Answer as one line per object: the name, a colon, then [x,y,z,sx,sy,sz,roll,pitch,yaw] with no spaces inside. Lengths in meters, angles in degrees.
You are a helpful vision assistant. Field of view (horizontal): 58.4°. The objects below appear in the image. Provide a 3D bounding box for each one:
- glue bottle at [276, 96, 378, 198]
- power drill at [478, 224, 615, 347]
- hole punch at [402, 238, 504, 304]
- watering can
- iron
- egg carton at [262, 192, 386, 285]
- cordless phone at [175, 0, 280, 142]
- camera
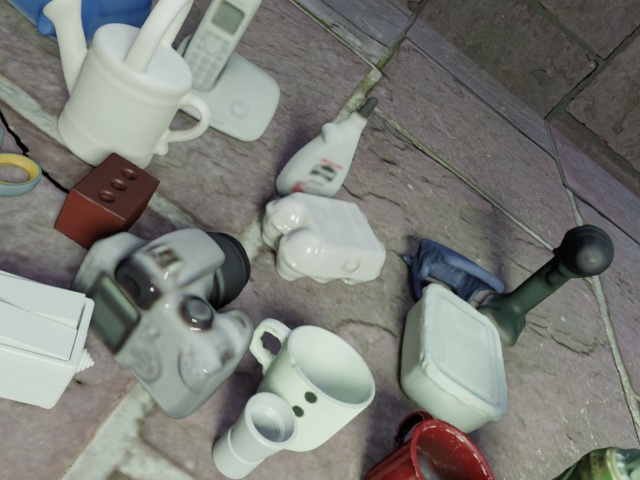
glue bottle: [0.017,-0.114,0.728,0.078,0.173,0.037,16,39,-34]
power drill: [0.328,0.057,0.813,0.075,0.208,0.230,47,32,11]
hole punch: [0.183,0.042,0.789,0.109,0.091,0.101,27,34,-21]
watering can: [-0.184,-0.170,0.562,0.173,0.193,0.100,19,38,-31]
iron: [-0.270,-0.330,0.717,0.118,0.141,0.259,40,31,0]
egg carton: [0.006,0.002,0.670,0.151,0.069,0.107,6,45,-43]
cordless phone: [-0.103,-0.230,0.731,0.148,0.185,0.094,25,35,-24]
camera: [-0.103,0.044,0.472,0.143,0.100,0.137,46,32,9]
